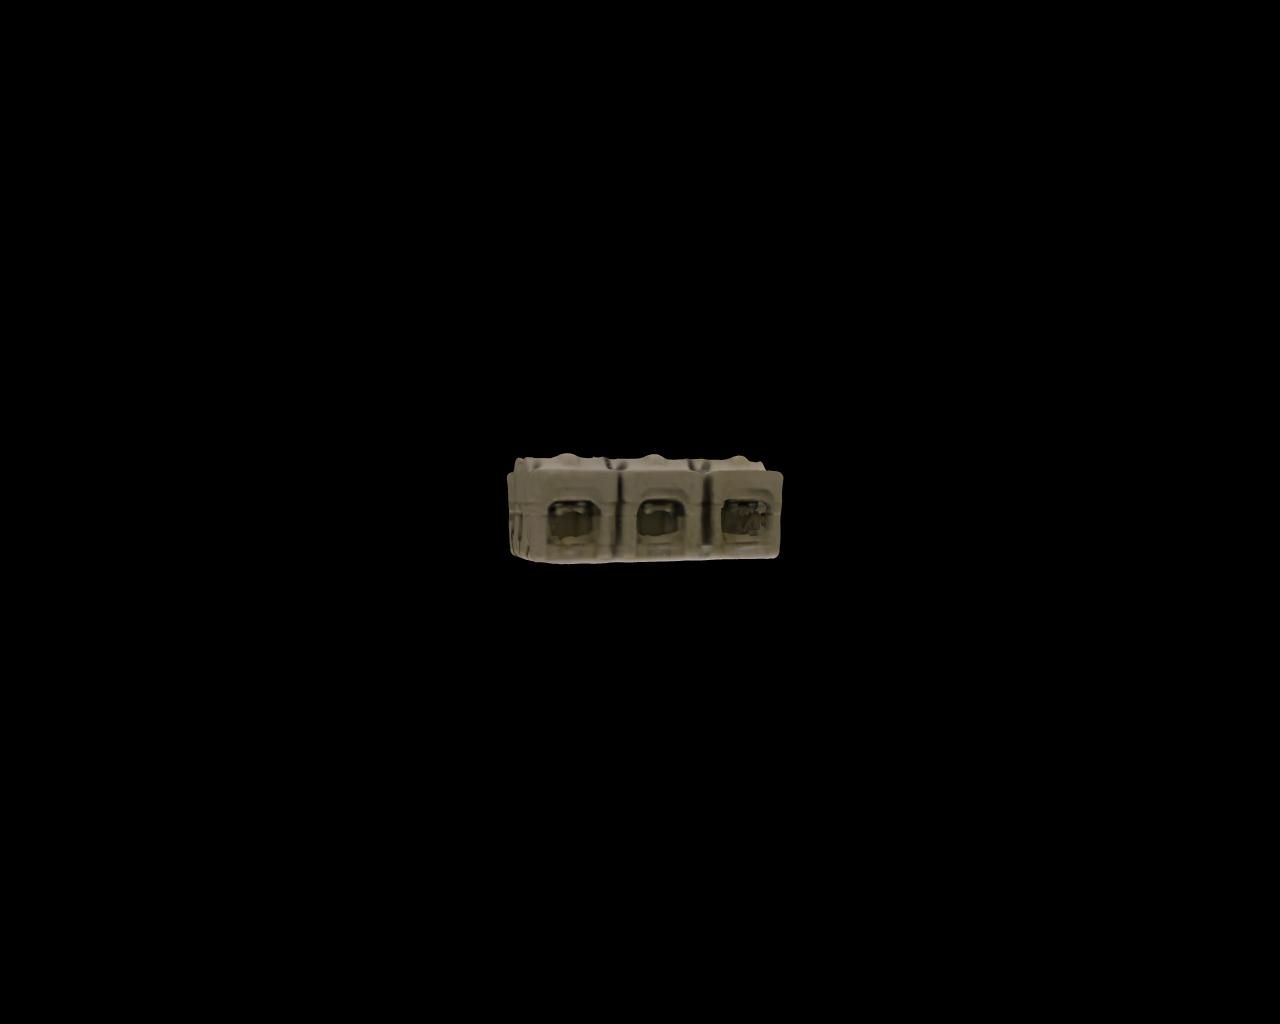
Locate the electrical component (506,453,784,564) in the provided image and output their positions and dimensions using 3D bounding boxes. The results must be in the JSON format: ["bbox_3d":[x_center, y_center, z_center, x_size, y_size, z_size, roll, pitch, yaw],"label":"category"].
[{"bbox_3d":[0.001,-0.003,0.650,0.150,0.061,0.089,0,0,-17],"label":"electrical component"}]
